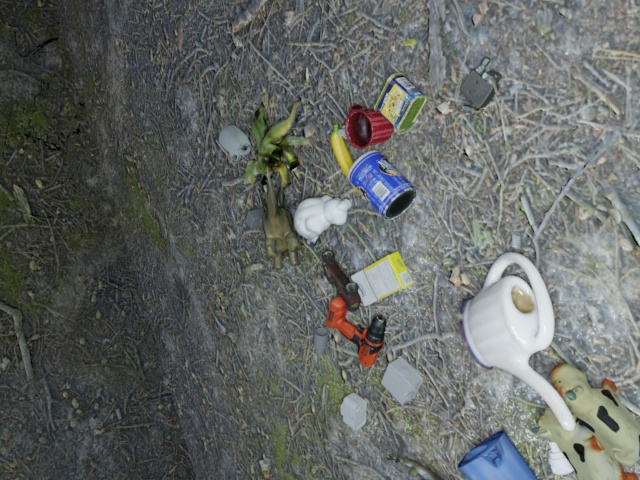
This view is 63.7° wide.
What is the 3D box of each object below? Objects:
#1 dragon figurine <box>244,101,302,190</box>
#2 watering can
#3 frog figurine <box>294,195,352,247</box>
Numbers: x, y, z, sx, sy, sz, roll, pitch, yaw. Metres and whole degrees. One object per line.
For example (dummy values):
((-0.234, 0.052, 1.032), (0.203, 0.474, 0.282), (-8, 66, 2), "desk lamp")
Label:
((-0.157, -0.304, 1.549), (0.123, 0.247, 0.401), (-9, -39, -33), "dragon figurine")
((0.372, 0.198, 1.002), (0.104, 0.355, 0.220), (9, -31, -19), "watering can")
((0.004, -0.071, 1.402), (0.140, 0.122, 0.157), (-49, 7, -37), "frog figurine")
